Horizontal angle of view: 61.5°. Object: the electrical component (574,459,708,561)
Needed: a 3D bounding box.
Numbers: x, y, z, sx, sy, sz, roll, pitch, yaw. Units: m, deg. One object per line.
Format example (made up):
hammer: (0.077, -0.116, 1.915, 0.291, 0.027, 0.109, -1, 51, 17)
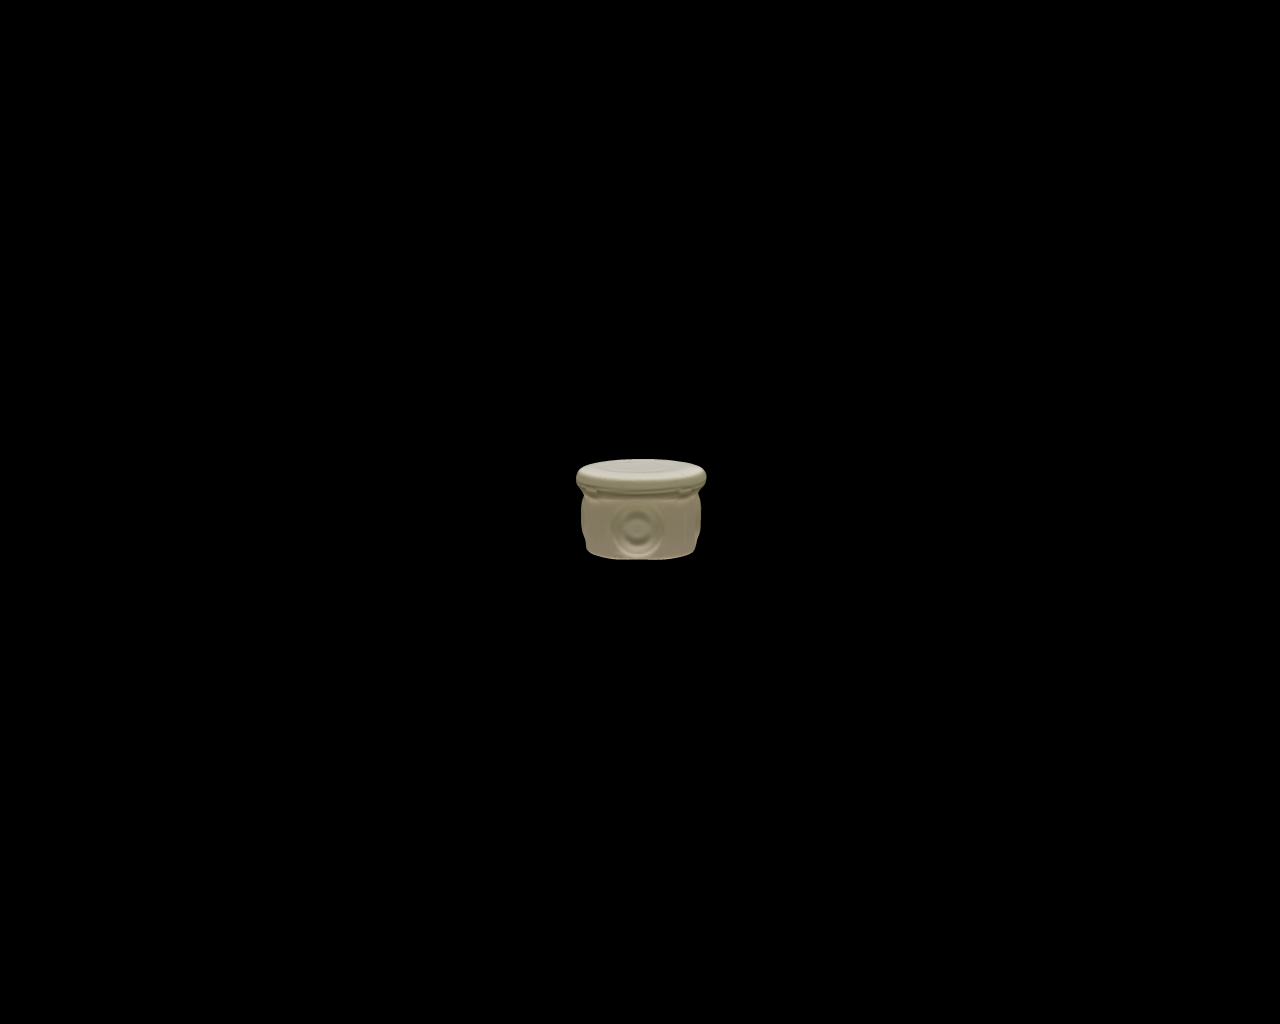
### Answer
electrical component: (0.001, -0.003, 0.650, 0.080, 0.051, 0.080, 0, 11, 0)
